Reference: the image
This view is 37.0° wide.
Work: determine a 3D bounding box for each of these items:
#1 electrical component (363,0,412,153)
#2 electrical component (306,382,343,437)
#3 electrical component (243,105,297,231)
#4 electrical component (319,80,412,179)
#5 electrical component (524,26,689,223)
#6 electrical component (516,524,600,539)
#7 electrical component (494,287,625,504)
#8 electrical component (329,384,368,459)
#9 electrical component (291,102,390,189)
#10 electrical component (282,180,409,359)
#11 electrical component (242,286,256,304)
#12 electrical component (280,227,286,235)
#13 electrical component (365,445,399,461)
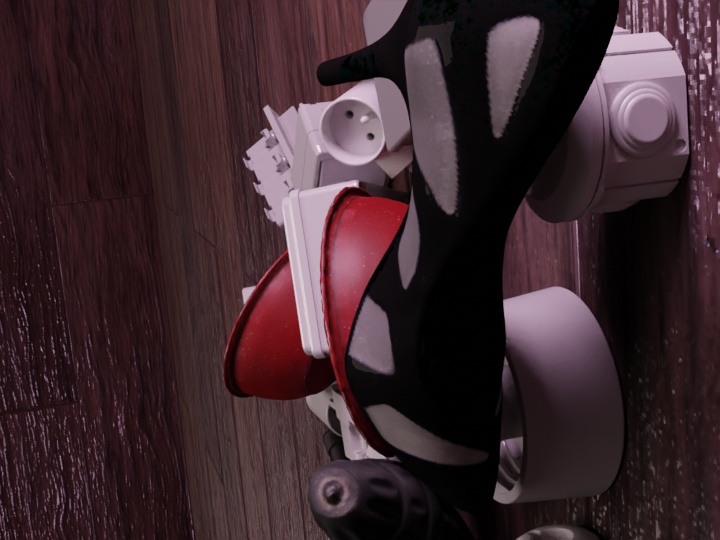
[{"bbox_3d":[0.042,-0.122,0.609,0.100,0.048,0.099,144,117,-73],"label":"electrical component"},{"bbox_3d":[-0.020,0.101,0.952,0.077,0.044,0.079,-160,63,-73],"label":"electrical component"},{"bbox_3d":[-0.052,-0.078,0.922,0.079,0.063,0.121,42,-166,-40],"label":"electrical component"},{"bbox_3d":[0.020,-0.085,0.688,0.079,0.077,0.044,46,120,-4],"label":"electrical component"},{"bbox_3d":[0.095,-0.061,0.445,0.080,0.051,0.080,172,90,-75],"label":"electrical component"},{"bbox_3d":[0.103,0.164,0.547,0.048,0.048,0.062,-157,53,-72],"label":"electrical component"},{"bbox_3d":[0.080,0.066,0.544,0.108,0.060,0.108,172,90,-75],"label":"electrical component"},{"bbox_3d":[0.007,0.124,0.877,0.081,0.042,0.063,-164,64,-74],"label":"electrical component"},{"bbox_3d":[-0.012,-0.082,0.799,0.096,0.062,0.061,101,156,-49],"label":"electrical component"},{"bbox_3d":[0.000,0.000,0.721,0.109,0.056,0.108,2,-101,-70],"label":"electrical component"},{"bbox_3d":[-0.054,0.033,1.006,0.076,0.083,0.047,-1,-98,-67],"label":"electrical component"},{"bbox_3d":[-0.056,-0.054,1.006,0.043,0.043,0.081,126,134,-68],"label":"electrical component"},{"bbox_3d":[0.034,0.163,0.791,0.077,0.043,0.079,99,157,-47],"label":"electrical component"}]
